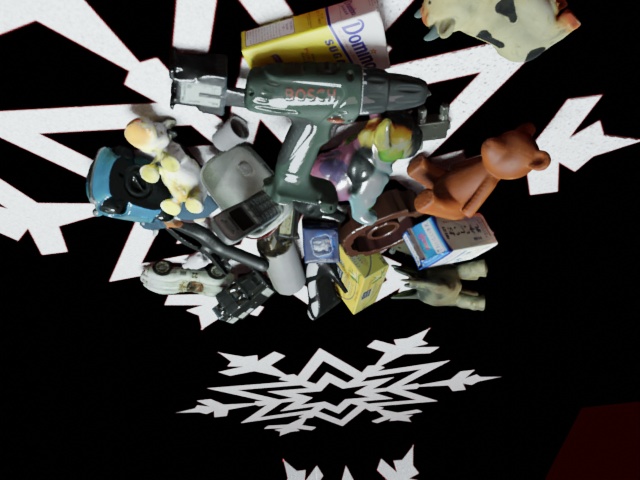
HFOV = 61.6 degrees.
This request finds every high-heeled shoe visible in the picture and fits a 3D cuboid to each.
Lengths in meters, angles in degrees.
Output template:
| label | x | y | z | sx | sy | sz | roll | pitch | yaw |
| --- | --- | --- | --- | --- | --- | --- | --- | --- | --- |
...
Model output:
| label | x | y | z | sx | sy | sz | roll | pitch | yaw |
| --- | --- | --- | --- | --- | --- | --- | --- | --- | --- |
| high-heeled shoe | -0.014 | 0.086 | 1.168 | 0.086 | 0.145 | 0.248 | -31 | 170 | -30 |

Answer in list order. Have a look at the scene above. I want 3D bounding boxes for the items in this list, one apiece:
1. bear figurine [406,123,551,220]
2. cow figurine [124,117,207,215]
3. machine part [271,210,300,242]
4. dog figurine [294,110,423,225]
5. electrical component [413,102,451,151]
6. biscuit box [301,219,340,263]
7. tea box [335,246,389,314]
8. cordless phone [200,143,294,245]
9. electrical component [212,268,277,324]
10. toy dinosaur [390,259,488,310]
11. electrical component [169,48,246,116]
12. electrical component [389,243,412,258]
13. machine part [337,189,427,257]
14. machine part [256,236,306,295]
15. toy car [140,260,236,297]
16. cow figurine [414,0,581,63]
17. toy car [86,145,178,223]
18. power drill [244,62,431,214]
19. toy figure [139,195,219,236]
| label | x | y | z | sx | sy | sz | roll | pitch | yaw |
| --- | --- | --- | --- | --- | --- | --- | --- | --- | --- |
| bear figurine | 0.256 | -0.117 | 0.871 | 0.132 | 0.120 | 0.196 | 20 | 138 | -29 |
| cow figurine | -0.228 | -0.126 | 0.821 | 0.068 | 0.098 | 0.167 | -9 | 129 | 16 |
| machine part | -0.104 | -0.039 | 0.988 | 0.139 | 0.084 | 0.039 | 2 | 180 | 5 |
| dog figurine | 0.051 | -0.130 | 0.835 | 0.192 | 0.108 | 0.219 | 4 | 142 | -9 |
| electrical component | 0.174 | -0.178 | 0.849 | 0.063 | 0.021 | 0.094 | -7 | 147 | 0 |
| biscuit box | -0.002 | -0.003 | 0.960 | 0.059 | 0.062 | 0.203 | -3 | -173 | -3 |
| tea box | 0.082 | 0.074 | 1.149 | 0.068 | 0.098 | 0.169 | -28 | 152 | -20 |
| cordless phone | -0.133 | -0.062 | 0.804 | 0.089 | 0.146 | 0.184 | -38 | -179 | 26 |
| electrical component | -0.168 | 0.125 | 1.173 | 0.134 | 0.058 | 0.114 | -38 | 164 | -5 |
| toy dinosaur | 0.249 | 0.094 | 1.135 | 0.199 | 0.105 | 0.471 | 0 | 171 | 12 |
| electrical component | -0.143 | -0.210 | 0.725 | 0.119 | 0.048 | 0.074 | 1 | 148 | -11 |
| electrical component | 0.185 | -0.001 | 1.115 | 0.078 | 0.045 | 0.102 | 18 | 149 | 16 |
| machine part | 0.112 | -0.031 | 0.999 | 0.179 | 0.056 | 0.179 | -18 | 159 | -7 |
| machine part | -0.078 | 0.044 | 1.112 | 0.079 | 0.079 | 0.243 | -8 | 147 | 4 |
| toy car | -0.285 | 0.088 | 1.167 | 0.202 | 0.056 | 0.073 | 5 | 146 | -17 |
| cow figurine | 0.203 | -0.277 | 0.645 | 0.195 | 0.085 | 0.127 | 18 | 135 | -34 |
| toy car | -0.310 | -0.082 | 0.868 | 0.103 | 0.109 | 0.161 | -3 | 168 | 39 |
| power drill | 0.011 | -0.135 | 0.715 | 0.232 | 0.086 | 0.207 | 8 | 136 | -8 |
| toy figure | -0.247 | -0.053 | 0.945 | 0.155 | 0.064 | 0.057 | -18 | 160 | 18 |
